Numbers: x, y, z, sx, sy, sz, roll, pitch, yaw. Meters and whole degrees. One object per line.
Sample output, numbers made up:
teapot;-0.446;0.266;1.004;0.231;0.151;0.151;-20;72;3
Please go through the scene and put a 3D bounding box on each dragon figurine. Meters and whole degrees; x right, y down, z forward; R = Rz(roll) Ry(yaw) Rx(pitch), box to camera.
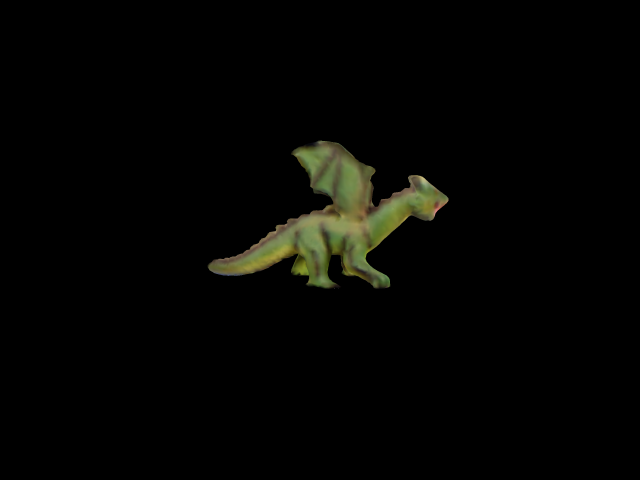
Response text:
dragon figurine;0.003;-0.043;0.850;0.410;0.240;0.123;2;12;7
